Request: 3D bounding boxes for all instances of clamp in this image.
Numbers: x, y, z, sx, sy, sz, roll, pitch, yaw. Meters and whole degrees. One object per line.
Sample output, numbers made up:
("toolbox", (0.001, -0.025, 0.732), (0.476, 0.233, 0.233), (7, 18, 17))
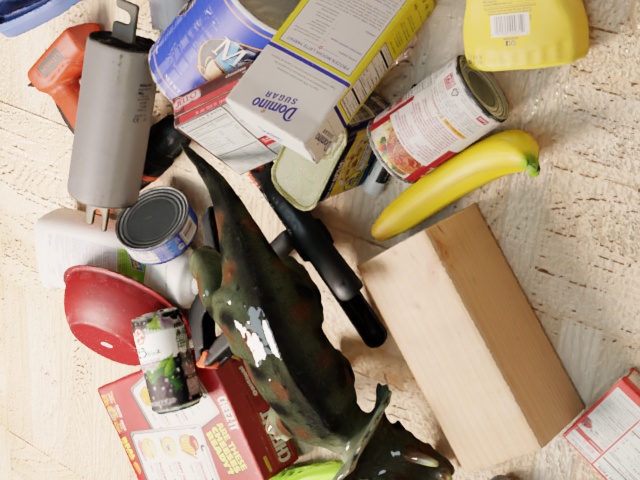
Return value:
("clamp", (-0.007, 0.001, 1.011), (0.210, 0.036, 0.164), (55, 176, 18))
("clamp", (-0.085, 0.052, 1.107), (0.120, 0.039, 0.171), (5, 85, 38))

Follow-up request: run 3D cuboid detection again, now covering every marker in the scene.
("marker", (0.070, -0.092, 0.971), (0.020, 0.020, 0.121), (41, 128, 20))

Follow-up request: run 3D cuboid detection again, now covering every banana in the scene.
("banana", (0.120, -0.052, 0.915), (0.037, 0.069, 0.198), (54, 139, -8))

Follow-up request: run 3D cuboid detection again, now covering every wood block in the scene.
("wood block", (0.132, 0.086, 0.940), (0.090, 0.090, 0.206), (-30, 86, 42))

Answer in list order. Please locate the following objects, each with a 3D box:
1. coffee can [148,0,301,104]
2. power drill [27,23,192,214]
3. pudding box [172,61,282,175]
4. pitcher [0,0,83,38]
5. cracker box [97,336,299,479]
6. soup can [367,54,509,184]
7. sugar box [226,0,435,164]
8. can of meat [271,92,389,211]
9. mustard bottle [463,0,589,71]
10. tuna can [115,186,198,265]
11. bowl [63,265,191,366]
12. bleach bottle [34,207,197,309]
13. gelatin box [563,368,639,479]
("coffee can", (-0.083, -0.193, 1.003), (0.141, 0.102, 0.103), (-40, 80, 41))
("power drill", (-0.234, -0.141, 1.176), (0.185, 0.057, 0.188), (-33, 83, 38))
("pudding box", (-0.071, -0.112, 1.002), (0.090, 0.113, 0.039), (-21, 57, 23))
("pitcher", (-0.238, -0.301, 1.067), (0.243, 0.144, 0.149), (-9, 101, 38))
("cracker box", (-0.143, 0.209, 1.223), (0.214, 0.071, 0.164), (-25, 89, 41))
("soup can", (0.099, -0.102, 0.902), (0.102, 0.068, 0.068), (-34, 83, 31))
("sugar box", (0.010, -0.159, 0.909), (0.093, 0.048, 0.176), (33, 83, 27))
("can of meat", (0.014, -0.085, 0.976), (0.057, 0.083, 0.102), (42, 128, 20))
("mustard bottle", (0.152, -0.231, 0.826), (0.096, 0.058, 0.191), (3, 109, 37))
("tuna can", (-0.176, -0.015, 1.157), (0.086, 0.086, 0.033), (19, 153, 33))
("bowl", (-0.229, 0.096, 1.206), (0.162, 0.055, 0.162), (19, 152, 11))
("bleach bottle", (-0.218, 0.033, 1.227), (0.251, 0.067, 0.102), (14, 120, 32))
("gelatin box", (0.261, 0.164, 0.905), (0.073, 0.030, 0.089), (45, 129, 15))
